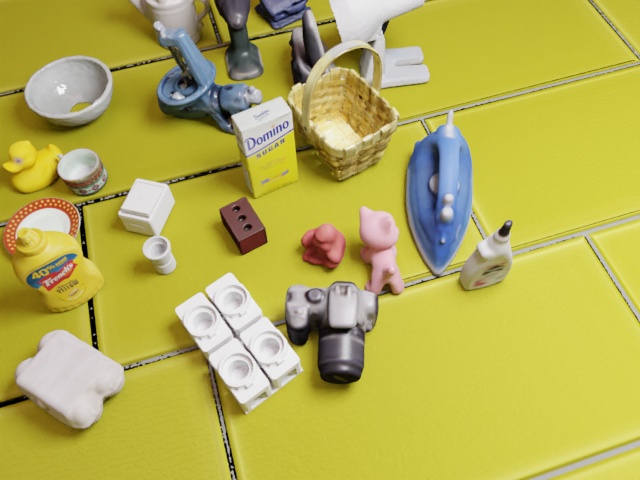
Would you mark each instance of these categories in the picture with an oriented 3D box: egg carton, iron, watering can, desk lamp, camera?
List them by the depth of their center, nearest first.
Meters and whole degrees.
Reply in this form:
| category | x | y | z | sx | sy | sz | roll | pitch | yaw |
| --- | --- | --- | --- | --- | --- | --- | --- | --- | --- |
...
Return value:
| category | x | y | z | sx | sy | sz | roll | pitch | yaw |
| --- | --- | --- | --- | --- | --- | --- | --- | --- | --- |
| egg carton | -0.367 | 0.203 | 0.839 | 0.150 | 0.069 | 0.107 | 25 | 63 | 15 |
| camera | 0.016 | 0.137 | 0.852 | 0.143 | 0.101 | 0.137 | 1 | 59 | 2 |
| iron | 0.207 | -0.085 | 0.956 | 0.118 | 0.141 | 0.258 | 4 | 59 | 4 |
| desk lamp | 0.115 | -0.406 | 1.107 | 0.203 | 0.214 | 0.118 | -8 | 59 | -3 |
| watering can | -0.321 | -0.500 | 1.184 | 0.173 | 0.194 | 0.101 | -15 | 60 | -7 |

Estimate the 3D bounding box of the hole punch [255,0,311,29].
| category | x | y | z | sx | sy | sz | roll | pitch | yaw |
| --- | --- | --- | --- | --- | --- | --- | --- | --- | --- |
| hole punch | -0.084 | -0.539 | 1.262 | 0.109 | 0.091 | 0.101 | -33 | 64 | -17 |

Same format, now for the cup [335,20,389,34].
| category | x | y | z | sx | sy | sz | roll | pitch | yaw |
| --- | --- | --- | --- | --- | --- | --- | --- | --- | --- |
| cup | 0.089 | -0.443 | 1.199 | 0.118 | 0.095 | 0.091 | -12 | 60 | -6 |

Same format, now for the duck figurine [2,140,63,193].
| category | x | y | z | sx | sy | sz | roll | pitch | yaw |
| --- | --- | --- | --- | --- | --- | --- | --- | --- | --- |
| duck figurine | -0.525 | -0.146 | 1.041 | 0.077 | 0.086 | 0.105 | 36 | 66 | 20 |

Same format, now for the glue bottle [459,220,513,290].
| category | x | y | z | sx | sy | sz | roll | pitch | yaw |
| --- | --- | --- | --- | --- | --- | --- | --- | --- | --- |
| glue bottle | 0.265 | 0.020 | 0.874 | 0.078 | 0.173 | 0.037 | -18 | 60 | -9 |

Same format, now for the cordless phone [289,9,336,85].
| category | x | y | z | sx | sy | sz | roll | pitch | yaw |
| --- | --- | --- | --- | --- | --- | --- | --- | --- | --- |
| cordless phone | -0.014 | -0.384 | 1.114 | 0.094 | 0.185 | 0.147 | -12 | 60 | -5 |

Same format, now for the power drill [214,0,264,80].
| category | x | y | z | sx | sy | sz | roll | pitch | yaw |
| --- | --- | --- | --- | --- | --- | --- | --- | --- | --- |
| power drill | -0.162 | -0.425 | 1.127 | 0.075 | 0.208 | 0.229 | -12 | 60 | -5 |

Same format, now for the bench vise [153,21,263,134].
| category | x | y | z | sx | sy | sz | roll | pitch | yaw |
| --- | --- | --- | --- | --- | --- | --- | --- | --- | --- |
| bench vise | -0.212 | -0.306 | 1.051 | 0.207 | 0.220 | 0.121 | -3 | 59 | -1 |

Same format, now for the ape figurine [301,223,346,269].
| category | x | y | z | sx | sy | sz | roll | pitch | yaw |
| --- | --- | --- | --- | --- | --- | --- | --- | --- | --- |
| ape figurine | 0.009 | 0.003 | 0.937 | 0.076 | 0.092 | 0.077 | -27 | 62 | -14 |

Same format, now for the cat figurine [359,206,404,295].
| category | x | y | z | sx | sy | sz | roll | pitch | yaw |
| --- | --- | --- | --- | --- | --- | --- | --- | --- | --- |
| cat figurine | 0.099 | 0.010 | 0.915 | 0.067 | 0.118 | 0.127 | -9 | 59 | -4 |

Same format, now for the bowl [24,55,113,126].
| category | x | y | z | sx | sy | sz | roll | pitch | yaw |
| --- | --- | --- | --- | --- | --- | --- | --- | --- | --- |
| bowl | -0.480 | -0.279 | 1.126 | 0.167 | 0.075 | 0.167 | 0 | 59 | 1 |
